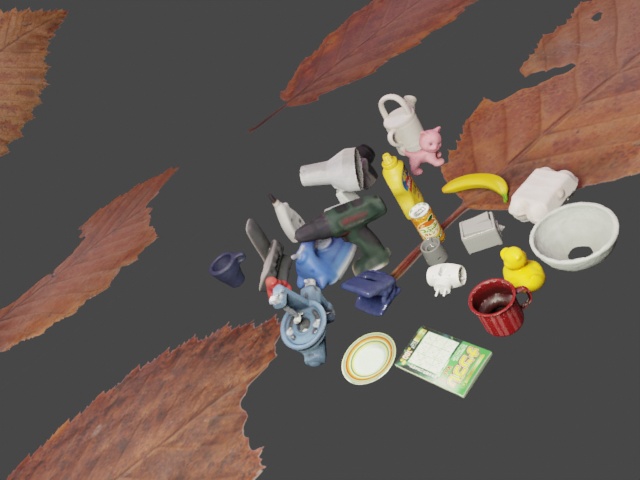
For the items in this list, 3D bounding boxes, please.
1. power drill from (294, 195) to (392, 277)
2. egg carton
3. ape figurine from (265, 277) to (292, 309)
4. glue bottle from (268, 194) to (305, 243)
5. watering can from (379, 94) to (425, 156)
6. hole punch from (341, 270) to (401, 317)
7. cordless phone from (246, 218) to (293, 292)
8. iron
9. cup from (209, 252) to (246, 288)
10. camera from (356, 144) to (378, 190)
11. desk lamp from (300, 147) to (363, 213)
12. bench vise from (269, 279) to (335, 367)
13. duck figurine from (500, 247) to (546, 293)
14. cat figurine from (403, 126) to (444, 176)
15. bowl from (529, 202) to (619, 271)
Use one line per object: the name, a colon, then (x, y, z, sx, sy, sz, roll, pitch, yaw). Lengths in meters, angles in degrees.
power drill: (0.078, -0.004, 1.421, 0.229, 0.209, 0.075, -33, 34, 5)
egg carton: (0.502, -0.099, 1.286, 0.150, 0.070, 0.107, -46, 35, -15)
ape figurine: (-0.113, 0.135, 1.529, 0.075, 0.092, 0.078, 1, 49, 42)
glue bottle: (-0.102, -0.074, 1.699, 0.037, 0.174, 0.078, -13, 40, 30)
watering can: (0.244, -0.363, 1.723, 0.100, 0.195, 0.173, -16, 38, 27)
hole punch: (0.119, 0.111, 1.352, 0.108, 0.091, 0.101, 14, 58, 49)
cordless phone: (-0.165, 0.041, 1.604, 0.094, 0.185, 0.147, -21, 37, 21)
iron: (0.014, 0.005, 1.528, 0.118, 0.142, 0.259, 0, 48, 41)
cup: (-0.257, 0.089, 1.709, 0.117, 0.095, 0.091, -31, 34, 8)
camera: (0.116, -0.237, 1.769, 0.142, 0.101, 0.137, 16, 59, 50)
desk lamp: (0.051, -0.144, 1.611, 0.202, 0.214, 0.118, -19, 37, 24)
bench vise: (-0.054, 0.161, 1.328, 0.121, 0.220, 0.207, -31, 34, 8)
duck figurine: (0.408, 0.053, 1.170, 0.077, 0.086, 0.104, -36, 34, 0)
cat figurine: (0.297, -0.262, 1.623, 0.127, 0.118, 0.067, -25, 35, 16)
bowl: (0.513, 0.006, 1.144, 0.167, 0.075, 0.167, -23, 36, 18)
